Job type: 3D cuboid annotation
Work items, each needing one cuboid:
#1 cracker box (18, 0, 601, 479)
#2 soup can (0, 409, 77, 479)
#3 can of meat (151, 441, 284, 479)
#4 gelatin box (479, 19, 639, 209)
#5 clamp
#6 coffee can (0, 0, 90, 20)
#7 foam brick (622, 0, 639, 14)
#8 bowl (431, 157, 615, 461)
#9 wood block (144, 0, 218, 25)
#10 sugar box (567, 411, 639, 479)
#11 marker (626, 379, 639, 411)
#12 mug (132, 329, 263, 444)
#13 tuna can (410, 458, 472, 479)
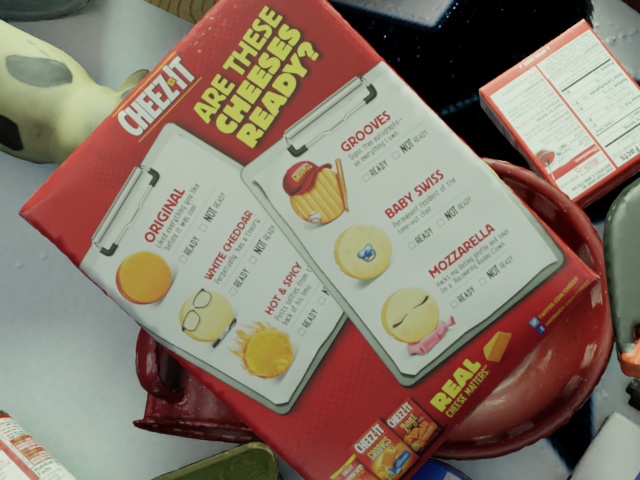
[{"bbox_3d":[-0.003,0.001,0.507,0.213,0.072,0.164,44,89,-6],"label":"cracker box"},{"bbox_3d":[-0.169,0.155,0.605,0.102,0.068,0.068,39,88,15],"label":"soup can"},{"bbox_3d":[-0.053,0.166,0.564,0.102,0.084,0.057,-22,33,7],"label":"can of meat"},{"bbox_3d":[0.145,-0.068,0.605,0.073,0.030,0.089,-34,74,2],"label":"gelatin box"},{"bbox_3d":[0.197,-0.029,0.535,0.165,0.036,0.210,35,82,25],"label":"clamp"},{"bbox_3d":[-0.190,-0.223,0.668,0.103,0.102,0.140,-2,78,11],"label":"coffee can"},{"bbox_3d":[0.195,-0.176,0.605,0.051,0.053,0.078,43,88,16],"label":"foam brick"},{"bbox_3d":[0.078,0.039,0.584,0.162,0.055,0.162,-2,78,11],"label":"bowl"},{"bbox_3d":[-0.076,-0.243,0.611,0.090,0.090,0.206,-18,74,28],"label":"wood block"},{"bbox_3d":[0.141,0.187,0.547,0.093,0.048,0.176,34,83,16],"label":"sugar box"},{"bbox_3d":[0.208,0.109,0.545,0.121,0.020,0.020,38,88,34],"label":"marker"},{"bbox_3d":[-0.058,0.064,0.579,0.093,0.117,0.081,-5,72,34],"label":"mug"},{"bbox_3d":[0.052,0.153,0.552,0.086,0.086,0.033,24,40,15],"label":"tuna can"}]
